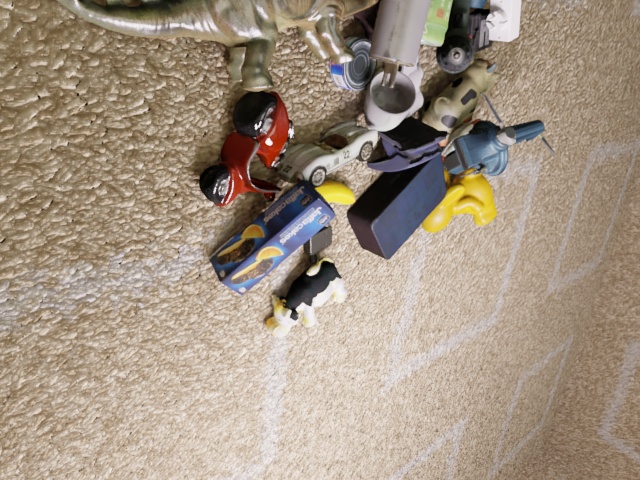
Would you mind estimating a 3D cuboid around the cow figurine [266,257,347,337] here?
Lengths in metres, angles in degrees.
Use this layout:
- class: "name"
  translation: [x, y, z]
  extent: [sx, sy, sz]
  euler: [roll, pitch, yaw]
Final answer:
- class: "cow figurine"
  translation: [-0.031, 0.105, 0.988]
  extent: [0.167, 0.068, 0.098]
  euler: [-36, 138, -22]

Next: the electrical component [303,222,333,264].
- class: "electrical component"
  translation: [-0.002, -0.003, 1.002]
  extent: [0.063, 0.021, 0.093]
  euler: [-26, 128, -37]

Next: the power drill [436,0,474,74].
- class: "power drill"
  translation: [0.251, -0.401, 0.954]
  extent: [0.232, 0.086, 0.207]
  euler: [-43, 133, -74]

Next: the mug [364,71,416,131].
- class: "mug"
  translation: [0.112, -0.244, 0.939]
  extent: [0.081, 0.107, 0.109]
  euler: [0, 75, -9]

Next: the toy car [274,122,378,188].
- class: "toy car"
  translation: [0.014, -0.145, 0.899]
  extent: [0.202, 0.074, 0.056]
  euler: [-31, 135, -33]

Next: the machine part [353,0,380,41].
- class: "machine part"
  translation: [0.124, -0.412, 0.888]
  extent: [0.179, 0.056, 0.179]
  euler: [-26, 129, -38]

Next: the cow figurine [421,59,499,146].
- class: "cow figurine"
  translation: [0.287, -0.294, 1.094]
  extent: [0.195, 0.086, 0.127]
  euler: [-41, 157, -24]

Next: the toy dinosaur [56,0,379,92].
- class: "toy dinosaur"
  translation: [-0.092, -0.298, 0.683]
  extent: [0.471, 0.105, 0.198]
  euler: [-27, 122, -31]

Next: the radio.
- class: "radio"
  translation: [0.165, -0.077, 1.108]
  extent: [0.229, 0.073, 0.131]
  euler: [-45, 139, -18]

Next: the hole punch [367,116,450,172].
- class: "hole punch"
  translation: [0.162, -0.172, 1.023]
  extent: [0.142, 0.116, 0.092]
  euler: [-24, 135, -38]

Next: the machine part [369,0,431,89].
- class: "machine part"
  translation: [0.128, -0.355, 0.815]
  extent: [0.079, 0.079, 0.243]
  euler: [-8, 115, -46]

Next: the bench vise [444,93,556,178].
- class: "bench vise"
  translation: [0.369, -0.203, 1.097]
  extent: [0.241, 0.129, 0.223]
  euler: [-19, 166, -16]

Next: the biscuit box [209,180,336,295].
- class: "biscuit box"
  translation: [-0.074, -0.004, 0.839]
  extent: [0.202, 0.059, 0.062]
  euler: [-41, 140, 6]

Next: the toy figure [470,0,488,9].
- class: "toy figure"
  translation: [0.306, -0.527, 1.024]
  extent: [0.058, 0.064, 0.154]
  euler: [0, 119, -7]

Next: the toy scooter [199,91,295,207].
- class: "toy scooter"
  translation: [-0.090, -0.122, 0.798]
  extent: [0.135, 0.075, 0.184]
  euler: [27, 92, -52]

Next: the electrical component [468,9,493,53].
- class: "electrical component"
  translation: [0.318, -0.410, 1.109]
  extent: [0.075, 0.048, 0.119]
  euler: [-26, 126, -37]

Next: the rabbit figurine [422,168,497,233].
- class: "rabbit figurine"
  translation: [0.307, -0.083, 1.231]
  extent: [0.173, 0.122, 0.162]
  euler: [-31, 141, -7]
